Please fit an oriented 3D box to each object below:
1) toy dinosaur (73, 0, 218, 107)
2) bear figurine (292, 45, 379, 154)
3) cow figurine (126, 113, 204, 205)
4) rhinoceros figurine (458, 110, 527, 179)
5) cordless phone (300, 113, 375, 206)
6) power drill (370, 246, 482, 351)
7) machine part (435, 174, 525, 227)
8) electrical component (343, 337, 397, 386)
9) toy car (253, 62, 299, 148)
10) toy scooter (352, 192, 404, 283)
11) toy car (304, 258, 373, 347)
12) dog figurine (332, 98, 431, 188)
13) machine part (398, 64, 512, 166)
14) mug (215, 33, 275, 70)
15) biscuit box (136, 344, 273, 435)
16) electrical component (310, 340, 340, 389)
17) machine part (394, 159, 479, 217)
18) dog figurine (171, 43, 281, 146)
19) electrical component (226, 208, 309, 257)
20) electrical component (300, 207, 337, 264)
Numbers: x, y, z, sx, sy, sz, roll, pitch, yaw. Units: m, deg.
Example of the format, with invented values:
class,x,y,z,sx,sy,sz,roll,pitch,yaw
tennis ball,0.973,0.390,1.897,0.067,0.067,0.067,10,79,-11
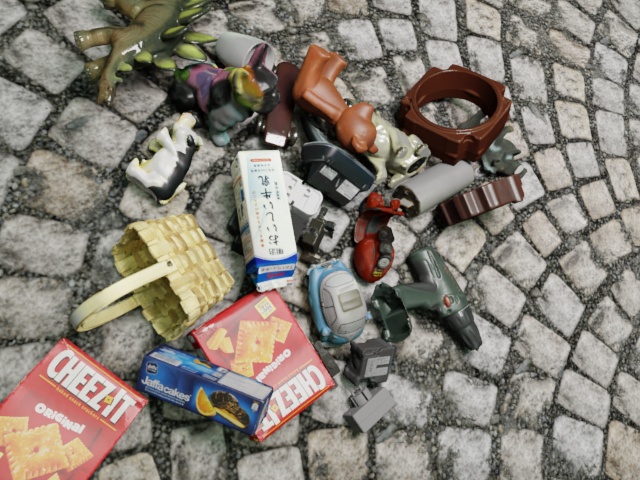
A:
class,x,y,z,sx,sy,sz,roll,pitch,yaw
toy dinosaur,-0.288,-0.382,0.962,0.199,0.105,0.471,5,49,2
bear figurine,0.044,-0.252,1.000,0.196,0.132,0.120,40,23,18
cow figurine,-0.260,-0.147,0.959,0.098,0.068,0.167,41,68,-12
rhinoceros figurine,0.394,-0.209,1.226,0.190,0.073,0.112,37,64,-8
cordless phone,0.020,-0.170,1.066,0.146,0.089,0.184,31,26,-38
power drill,0.209,0.131,1.038,0.207,0.086,0.232,-15,77,-34
machine part,0.333,-0.078,1.115,0.179,0.179,0.056,-18,86,-25
electrical component,0.105,0.222,0.990,0.119,0.048,0.074,6,102,-34
toy car,-0.079,-0.268,1.071,0.089,0.053,0.202,15,66,-17
toy scooter,0.115,-0.013,1.029,0.075,0.135,0.184,9,73,-20
toy car,0.039,0.114,0.974,0.109,0.103,0.161,-14,92,-25
dog figurine,0.125,-0.218,1.122,0.172,0.121,0.191,3,47,-57
machine part,0.286,-0.272,1.148,0.201,0.087,0.201,33,68,22
mug,-0.156,-0.351,1.049,0.107,0.109,0.081,38,30,28
biscuit box,-0.179,0.229,0.832,0.203,0.059,0.062,18,99,9
electrical component,0.010,0.223,0.960,0.021,0.063,0.094,-30,88,-26
machine part,0.243,-0.116,1.140,0.243,0.079,0.079,-29,87,-24
dog figurine,-0.165,-0.276,0.950,0.191,0.219,0.108,41,62,-7
electrical component,-0.102,-0.016,0.989,0.134,0.058,0.115,27,65,-12
electrical component,-0.003,-0.002,1.019,0.045,0.078,0.102,22,64,7
